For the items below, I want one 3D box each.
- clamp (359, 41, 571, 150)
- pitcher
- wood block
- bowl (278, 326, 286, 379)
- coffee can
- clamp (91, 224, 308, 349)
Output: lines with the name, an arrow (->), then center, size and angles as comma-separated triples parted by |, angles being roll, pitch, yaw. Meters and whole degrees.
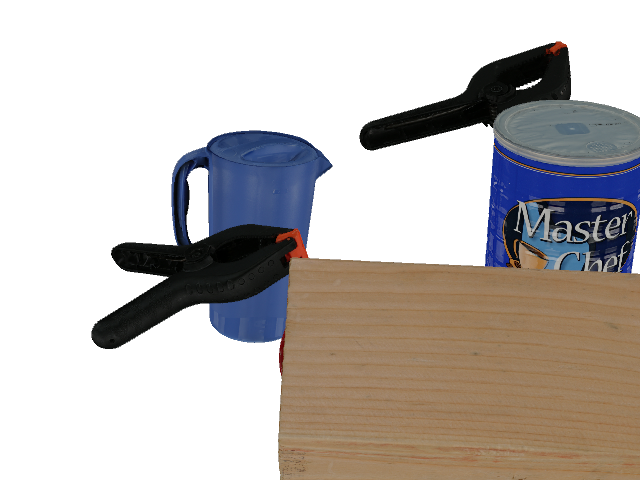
clamp -> 0.161, -0.113, 0.936 | 0.209, 0.036, 0.165 | -33, 41, -24
pitcher -> -0.086, -0.004, 1.288 | 0.149, 0.243, 0.144 | 18, 26, 28
wood block -> 0.085, 0.070, 0.512 | 0.206, 0.091, 0.090 | 3, -26, 0
bowl -> 0.012, 0.111, 1.049 | 0.162, 0.162, 0.055 | 0, -12, 40
coffee can -> 0.166, -0.013, 0.733 | 0.103, 0.140, 0.103 | -1, 28, 0
clamp -> -0.097, 0.031, 0.819 | 0.172, 0.039, 0.120 | -12, 40, 17
